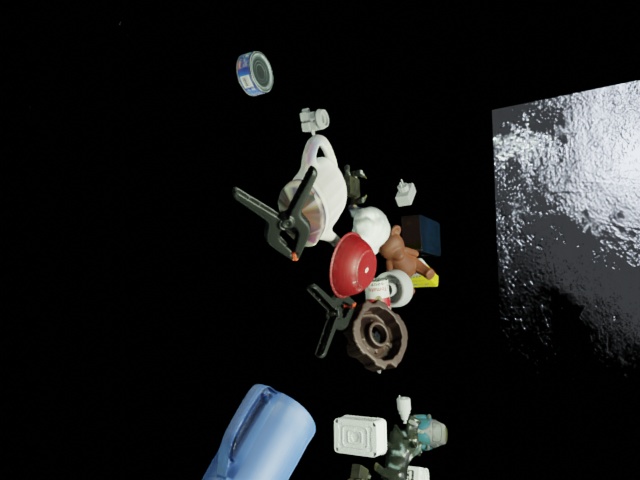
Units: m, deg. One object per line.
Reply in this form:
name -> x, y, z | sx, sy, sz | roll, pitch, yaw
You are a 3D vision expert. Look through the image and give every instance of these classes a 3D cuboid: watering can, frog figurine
watering can -> 0.004, -0.059, 1.164 | 0.229, 0.104, 0.341 | -50, 136, -53
frog figurine -> 0.123, -0.005, 1.347 | 0.163, 0.122, 0.134 | -83, 170, -46
